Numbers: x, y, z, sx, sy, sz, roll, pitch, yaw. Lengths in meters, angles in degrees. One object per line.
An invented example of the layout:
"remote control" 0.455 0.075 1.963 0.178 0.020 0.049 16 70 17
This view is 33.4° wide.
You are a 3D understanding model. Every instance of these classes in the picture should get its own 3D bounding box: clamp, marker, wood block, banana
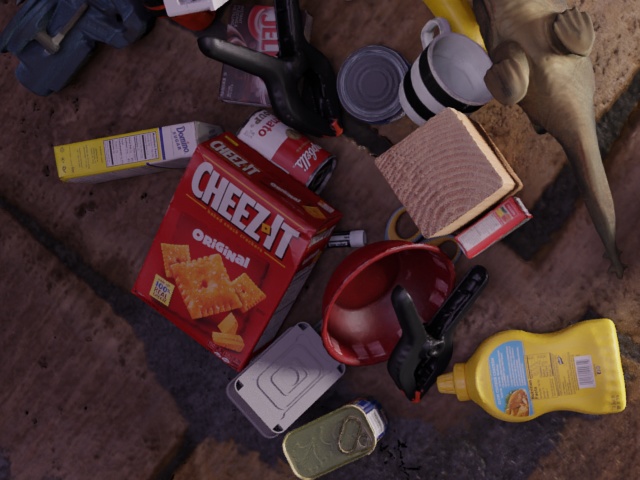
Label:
"clamp" 0.105 0.102 1.125 0.039 0.120 0.172 50 130 47
"marker" -0.008 0.001 1.205 0.121 0.020 0.020 -4 91 16
"wood block" 0.134 -0.065 1.063 0.090 0.206 0.091 -36 82 14
"clamp" -0.041 -0.183 1.132 0.036 0.164 0.210 4 133 42
"banana" 0.128 -0.247 1.150 0.198 0.037 0.070 50 133 12

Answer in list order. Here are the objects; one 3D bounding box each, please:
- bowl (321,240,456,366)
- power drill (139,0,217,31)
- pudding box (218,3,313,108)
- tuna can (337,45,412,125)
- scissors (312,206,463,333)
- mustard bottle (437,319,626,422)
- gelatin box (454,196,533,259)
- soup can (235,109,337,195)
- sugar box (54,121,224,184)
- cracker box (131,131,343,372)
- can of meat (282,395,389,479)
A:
"bowl" 0.061 0.055 1.126 0.162 0.161 0.055 -50 46 12
"power drill" -0.175 -0.338 1.166 0.057 0.184 0.187 -6 81 19
"pudding box" -0.061 -0.206 1.202 0.090 0.039 0.113 9 95 15
"tuna can" 0.062 -0.170 1.170 0.086 0.033 0.086 1 92 16
"scissors" 0.060 0.028 1.187 0.202 0.016 0.096 -23 88 15
"mustard bottle" 0.218 0.142 1.123 0.192 0.058 0.096 -9 91 16
"gelatin box" 0.181 -0.014 1.113 0.073 0.089 0.030 -37 83 14
"soup can" -0.041 -0.091 1.186 0.102 0.068 0.068 35 101 13
"sugar box" -0.203 -0.100 1.220 0.176 0.093 0.048 -11 88 16
"cracker box" -0.097 0.016 1.173 0.164 0.072 0.214 36 121 12
"can of meat" 0.020 0.214 1.171 0.102 0.083 0.057 -28 84 15
